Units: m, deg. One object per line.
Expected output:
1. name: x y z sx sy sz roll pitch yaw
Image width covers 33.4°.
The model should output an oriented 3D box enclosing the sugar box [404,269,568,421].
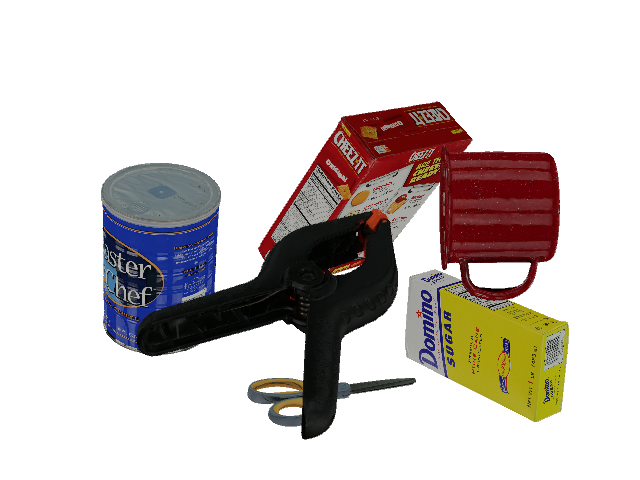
1. sugar box: 0.157 0.099 1.040 0.048 0.093 0.176 -14 24 -40

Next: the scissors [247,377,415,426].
1. scissors: 0.019 0.179 1.203 0.201 0.016 0.096 2 23 -9

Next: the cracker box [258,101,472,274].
1. cracker box: 0.045 -0.051 1.183 0.163 0.072 0.214 -16 -30 -44

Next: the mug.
1. mug: 0.131 -0.013 0.787 0.081 0.117 0.093 0 -19 4

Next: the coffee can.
1. coffee can: -0.143 0.016 0.954 0.102 0.140 0.103 5 32 -3

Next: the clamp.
1. clamp: -0.003 0.040 0.594 0.120 0.039 0.171 35 51 26
